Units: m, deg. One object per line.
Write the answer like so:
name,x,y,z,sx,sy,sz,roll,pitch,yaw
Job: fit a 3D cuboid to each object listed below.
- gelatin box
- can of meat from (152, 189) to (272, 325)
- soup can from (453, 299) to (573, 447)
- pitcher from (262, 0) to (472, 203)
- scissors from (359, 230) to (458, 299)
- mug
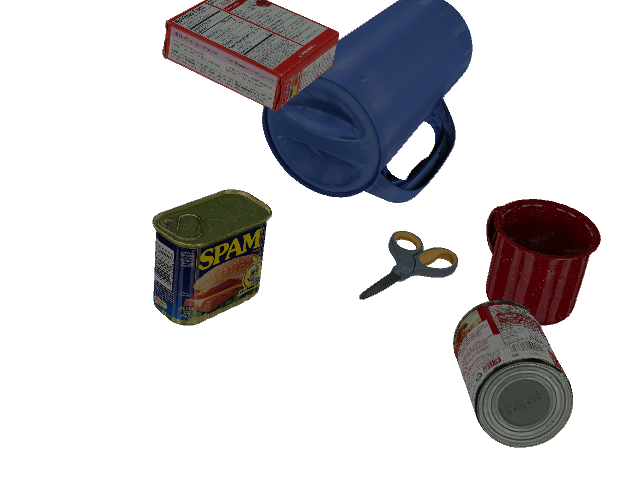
gelatin box,-0.044,-0.125,0.684,0.089,0.030,0.073,27,42,17
can of meat,-0.094,0.015,0.906,0.058,0.084,0.101,32,38,33
soup can,0.135,0.092,0.756,0.068,0.068,0.102,0,19,-1
pitcher,0.066,-0.150,1.086,0.145,0.149,0.242,8,37,34
scissors,0.085,0.026,1.260,0.201,0.016,0.096,-10,40,-45
mug,0.187,0.015,0.959,0.093,0.081,0.117,-16,40,-29
